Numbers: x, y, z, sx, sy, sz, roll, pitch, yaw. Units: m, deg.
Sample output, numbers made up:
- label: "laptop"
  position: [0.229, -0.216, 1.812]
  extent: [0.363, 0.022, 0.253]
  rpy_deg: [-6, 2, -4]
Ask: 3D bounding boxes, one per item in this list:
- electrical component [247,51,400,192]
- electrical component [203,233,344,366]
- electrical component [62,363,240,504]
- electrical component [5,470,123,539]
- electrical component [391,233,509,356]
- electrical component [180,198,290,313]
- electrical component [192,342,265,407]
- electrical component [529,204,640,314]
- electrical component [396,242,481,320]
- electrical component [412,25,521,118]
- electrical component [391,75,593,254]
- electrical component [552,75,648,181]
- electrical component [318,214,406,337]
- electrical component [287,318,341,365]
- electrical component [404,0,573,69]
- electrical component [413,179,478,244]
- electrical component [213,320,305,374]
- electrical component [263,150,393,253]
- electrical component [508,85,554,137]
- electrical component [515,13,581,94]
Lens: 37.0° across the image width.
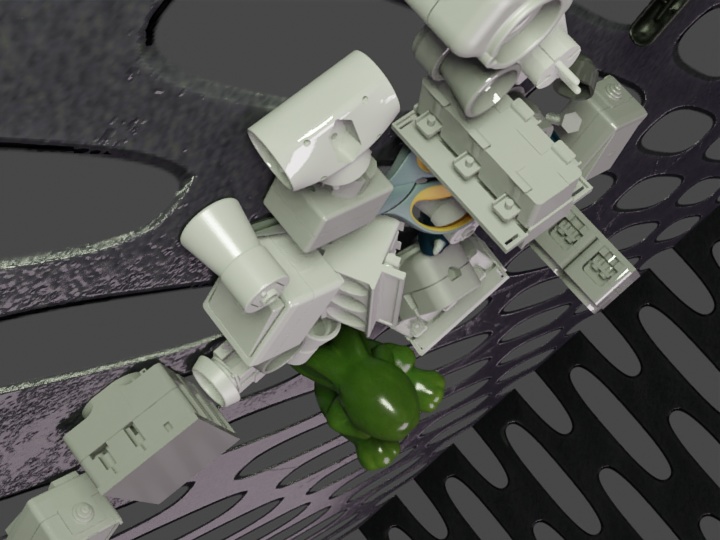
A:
- label: "electrical component"
  position: [-0.016, -0.075, 0.622]
  extent: [0.077, 0.043, 0.079]
  rpy_deg: [-38, 147, -8]
- label: "electrical component"
  position: [-0.068, 0.022, 0.764]
  extent: [0.061, 0.061, 0.096]
  rpy_deg: [-24, 158, -44]
- label: "electrical component"
  position: [-0.162, 0.130, 0.851]
  extent: [0.089, 0.061, 0.150]
  rpy_deg: [-38, 165, -5]
- label: "electrical component"
  position: [-0.245, 0.210, 0.886]
  extent: [0.062, 0.061, 0.096]
  rpy_deg: [-23, 157, -47]
- label: "electrical component"
  position: [0.080, 0.016, 1.100]
  extent: [0.121, 0.078, 0.063]
  rpy_deg: [-43, 143, 13]
- label: "electrical component"
  position: [-0.074, -0.006, 0.662]
  extent: [0.044, 0.065, 0.044]
  rpy_deg: [-37, 166, -11]
- label: "electrical component"
  position: [-0.103, 0.078, 0.879]
  extent: [0.055, 0.048, 0.066]
  rpy_deg: [-42, 167, -22]
- label: "electrical component"
  position: [0.217, -0.030, 1.130]
  extent: [0.062, 0.150, 0.089]
  rpy_deg: [-44, 165, 9]
- label: "electrical component"
  position: [0.061, 0.005, 1.002]
  extent: [0.054, 0.059, 0.095]
  rpy_deg: [-31, -176, -26]
- label: "electrical component"
  position: [0.065, -0.128, 0.662]
  extent: [0.045, 0.055, 0.045]
  rpy_deg: [-37, 165, -12]
- label: "electrical component"
  position: [0.091, -0.083, 0.728]
  extent: [0.079, 0.121, 0.063]
  rpy_deg: [-35, 162, -17]
- label: "electrical component"
  position: [0.224, -0.135, 1.017]
  extent: [0.062, 0.061, 0.096]
  rpy_deg: [-26, 160, -42]
- label: "electrical component"
  position: [0.000, 0.000, 0.849]
  extent: [0.121, 0.079, 0.063]
  rpy_deg: [93, 19, -70]
- label: "electrical component"
  position: [-0.049, 0.057, 0.955]
  extent: [0.044, 0.044, 0.065]
  rpy_deg: [-28, 166, -37]
- label: "electrical component"
  position: [0.077, -0.154, 0.608]
  extent: [0.095, 0.059, 0.053]
  rpy_deg: [-19, 155, -53]
- label: "electrical component"
  position: [0.068, -0.054, 0.868]
  extent: [0.044, 0.065, 0.044]
  rpy_deg: [-36, 165, -12]
- label: "electrical component"
  position: [-0.075, 0.046, 0.830]
  extent: [0.066, 0.055, 0.048]
  rpy_deg: [-42, 165, 6]
- label: "electrical component"
  position: [-0.013, -0.060, 0.688]
  extent: [0.066, 0.047, 0.076]
  rpy_deg: [-28, 161, -39]
- label: "electrical component"
  position: [0.107, -0.105, 0.841]
  extent: [0.080, 0.051, 0.080]
  rpy_deg: [-37, 165, -12]
- label: "electrical component"
  position: [0.117, -0.144, 0.699]
  extent: [0.047, 0.076, 0.066]
  rpy_deg: [-41, 165, 5]
